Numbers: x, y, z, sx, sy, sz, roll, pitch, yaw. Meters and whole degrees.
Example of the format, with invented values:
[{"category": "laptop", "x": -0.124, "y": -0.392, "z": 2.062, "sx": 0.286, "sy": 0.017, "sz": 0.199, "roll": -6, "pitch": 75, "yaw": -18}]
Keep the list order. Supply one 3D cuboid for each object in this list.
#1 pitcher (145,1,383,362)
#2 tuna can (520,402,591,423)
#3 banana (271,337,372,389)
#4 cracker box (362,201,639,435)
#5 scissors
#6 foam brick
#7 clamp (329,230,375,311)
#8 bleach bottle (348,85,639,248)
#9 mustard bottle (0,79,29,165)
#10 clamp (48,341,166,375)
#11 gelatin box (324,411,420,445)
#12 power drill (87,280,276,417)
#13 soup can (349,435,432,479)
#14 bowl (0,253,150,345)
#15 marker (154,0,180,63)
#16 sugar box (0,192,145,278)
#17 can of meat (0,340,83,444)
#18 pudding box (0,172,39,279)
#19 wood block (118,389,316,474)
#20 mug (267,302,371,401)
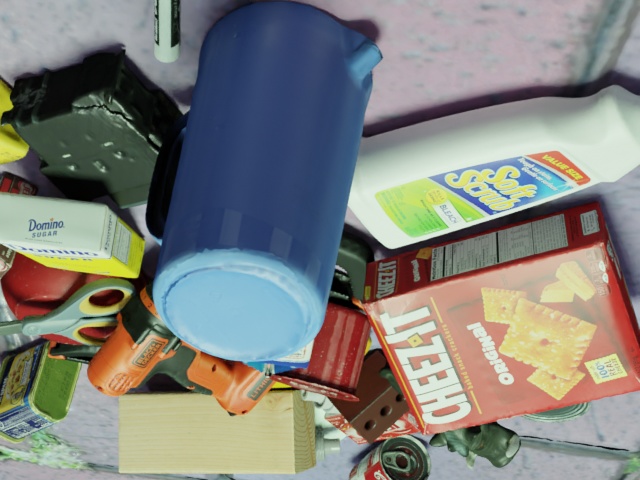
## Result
[{"category": "pitcher", "x": -0.047, "y": -0.038, "z": 0.735, "sx": 0.145, "sy": 0.242, "sz": 0.149, "roll": 14, "pitch": 137, "yaw": -6}, {"category": "tuna can", "x": 0.243, "y": 0.160, "z": 1.132, "sx": 0.086, "sy": 0.033, "sz": 0.086, "roll": 5, "pitch": 144, "yaw": 4}, {"category": "banana", "x": -0.033, "y": 0.132, "z": 1.144, "sx": 0.198, "sy": 0.037, "sz": 0.069, "roll": -5, "pitch": 143, "yaw": 18}, {"category": "cracker box", "x": 0.164, "y": 0.075, "z": 0.937, "sx": 0.214, "sy": 0.072, "sz": 0.164, "roll": -16, "pitch": 119, "yaw": 17}, {"category": "scissors", "x": -0.260, "y": 0.068, "z": 1.006, "sx": 0.201, "sy": 0.016, "sz": 0.096, "roll": 7, "pitch": 130, "yaw": -23}, {"category": "foam brick", "x": 0.057, "y": 0.166, "z": 1.131, "sx": 0.078, "sy": 0.051, "sz": 0.053, "roll": -42, "pitch": 134, "yaw": -3}, {"category": "clamp", "x": -0.006, "y": 0.001, "z": 0.958, "sx": 0.165, "sy": 0.036, "sz": 0.209, "roll": -22, "pitch": 137, "yaw": 35}, {"category": "bleach bottle", "x": 0.145, "y": -0.067, "z": 0.815, "sx": 0.251, "sy": 0.068, "sz": 0.102, "roll": -17, "pitch": 137, "yaw": 27}, {"category": "mustard bottle", "x": -0.338, "y": -0.086, "z": 0.885, "sx": 0.192, "sy": 0.058, "sz": 0.096, "roll": -13, "pitch": 142, "yaw": 27}, {"category": "clamp", "x": -0.209, "y": 0.126, "z": 1.168, "sx": 0.172, "sy": 0.039, "sz": 0.120, "roll": 4, "pitch": 155, "yaw": 18}, {"category": "gelatin box", "x": 0.061, "y": 0.203, "z": 1.230, "sx": 0.089, "sy": 0.030, "sz": 0.073, "roll": -18, "pitch": 137, "yaw": 32}, {"category": "power drill", "x": -0.110, "y": 0.093, "z": 1.046, "sx": 0.187, "sy": 0.057, "sz": 0.184, "roll": 28, "pitch": 111, "yaw": -42}, {"category": "soup can", "x": 0.084, "y": 0.288, "z": 1.312, "sx": 0.068, "sy": 0.068, "sz": 0.102, "roll": 18, "pitch": 144, "yaw": -14}, {"category": "bowl", "x": -0.254, "y": 0.059, "z": 1.073, "sx": 0.162, "sy": 0.055, "sz": 0.162, "roll": 5, "pitch": 145, "yaw": 4}, {"category": "marker", "x": -0.108, "y": -0.174, "z": 0.751, "sx": 0.020, "sy": 0.020, "sz": 0.121, "roll": 9, "pitch": 144, "yaw": -2}, {"category": "sugar box", "x": -0.214, "y": -0.001, "z": 0.929, "sx": 0.093, "sy": 0.048, "sz": 0.176, "roll": 7, "pitch": 174, "yaw": 2}, {"category": "can of meat", "x": -0.319, "y": 0.167, "z": 1.196, "sx": 0.084, "sy": 0.102, "sz": 0.057, "roll": -25, "pitch": 132, "yaw": 35}, {"category": "pudding box", "x": -0.304, "y": 0.003, "z": 0.976, "sx": 0.039, "sy": 0.090, "sz": 0.114, "roll": 29, "pitch": 140, "yaw": -25}, {"category": "wood block", "x": -0.116, "y": 0.216, "z": 1.209, "sx": 0.206, "sy": 0.091, "sz": 0.090, "roll": -3, "pitch": 173, "yaw": 15}, {"category": "mug", "x": 0.003, "y": 0.108, "z": 1.046, "sx": 0.093, "sy": 0.081, "sz": 0.117, "roll": 14, "pitch": 168, "yaw": 4}]
